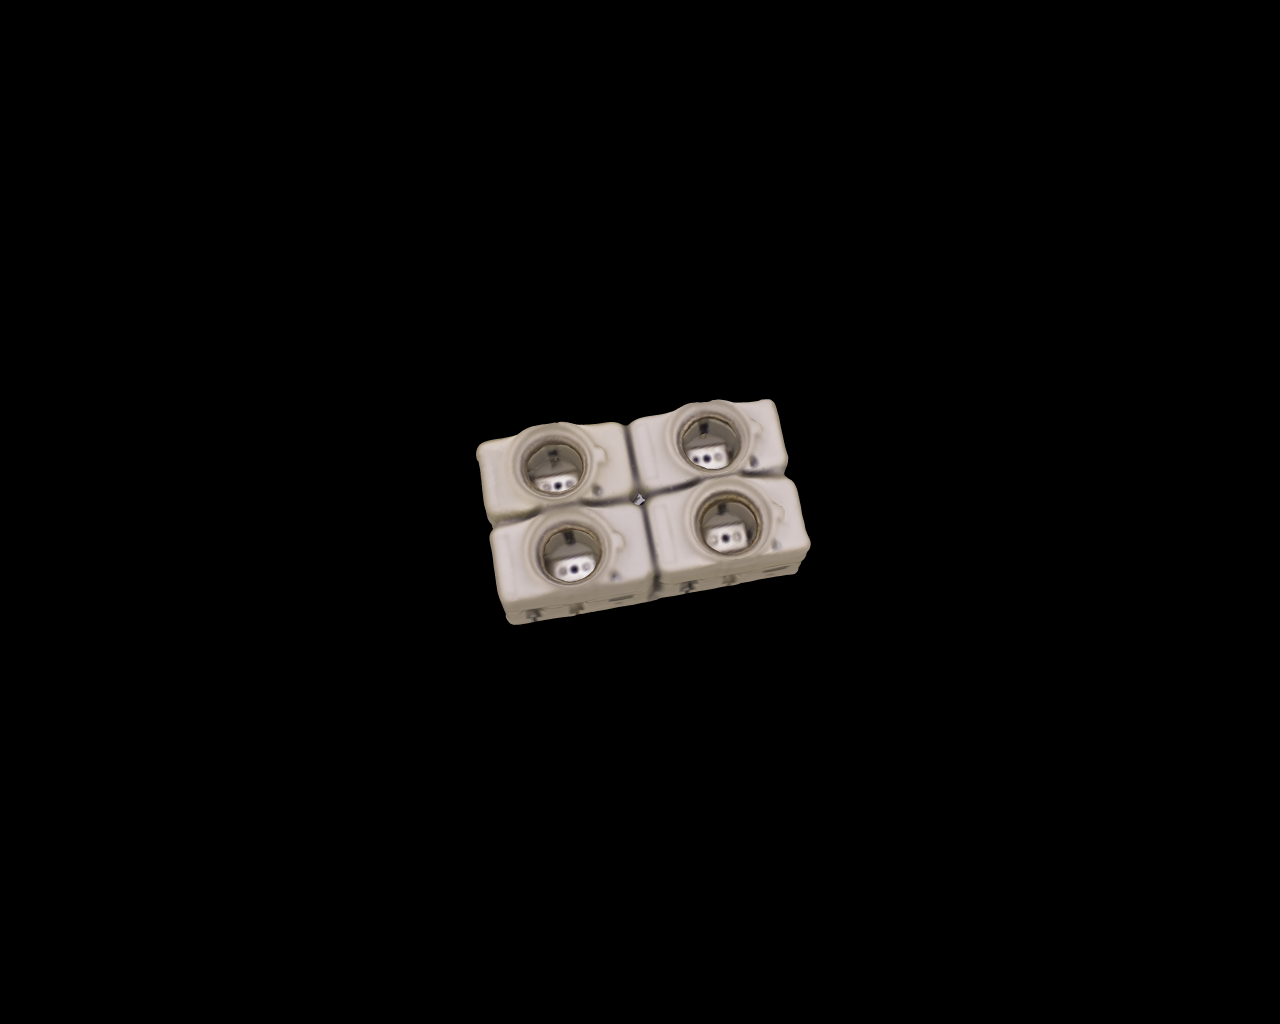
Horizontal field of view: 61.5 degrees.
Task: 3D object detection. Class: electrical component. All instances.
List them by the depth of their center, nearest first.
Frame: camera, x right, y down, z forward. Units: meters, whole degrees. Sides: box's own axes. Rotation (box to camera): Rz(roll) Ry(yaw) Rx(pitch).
[{"bbox_3d":[0.001,-0.003,0.650,0.186,0.105,0.060,-10,-20,-3],"label":"electrical component"}]
